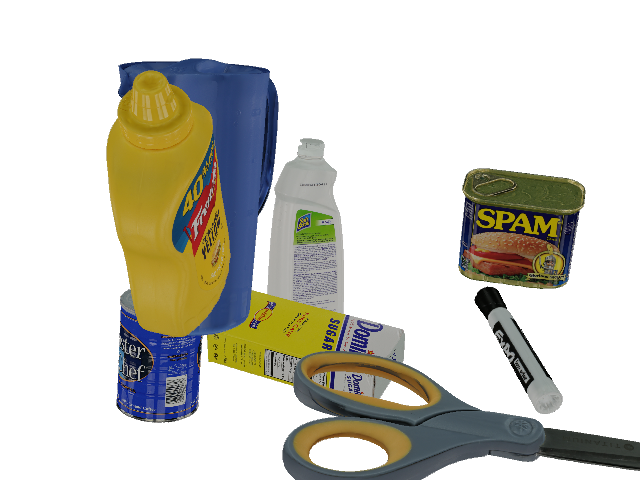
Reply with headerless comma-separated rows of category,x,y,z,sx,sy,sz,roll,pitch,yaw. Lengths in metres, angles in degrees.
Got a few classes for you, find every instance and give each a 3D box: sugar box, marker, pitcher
sugar box,-0.013,0.103,1.047,0.176,0.048,0.093,11,28,19
marker,0.131,0.070,0.722,0.020,0.020,0.121,0,33,-15
pitcher,-0.109,-0.044,0.980,0.149,0.243,0.145,0,14,-9

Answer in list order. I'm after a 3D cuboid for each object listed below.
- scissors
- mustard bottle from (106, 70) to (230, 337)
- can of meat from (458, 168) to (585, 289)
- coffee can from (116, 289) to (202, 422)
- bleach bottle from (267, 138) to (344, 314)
scissors,0.072,0.093,0.454,0.202,0.016,0.096,16,34,23
mustard bottle,-0.091,-0.029,0.644,0.058,0.096,0.192,13,-35,9
can of meat,0.171,-0.009,0.924,0.102,0.084,0.057,8,33,11
coffee can,-0.196,0.137,1.306,0.103,0.140,0.103,5,17,-2
bleach bottle,-0.011,0.002,1.297,0.102,0.251,0.068,-6,20,-31
